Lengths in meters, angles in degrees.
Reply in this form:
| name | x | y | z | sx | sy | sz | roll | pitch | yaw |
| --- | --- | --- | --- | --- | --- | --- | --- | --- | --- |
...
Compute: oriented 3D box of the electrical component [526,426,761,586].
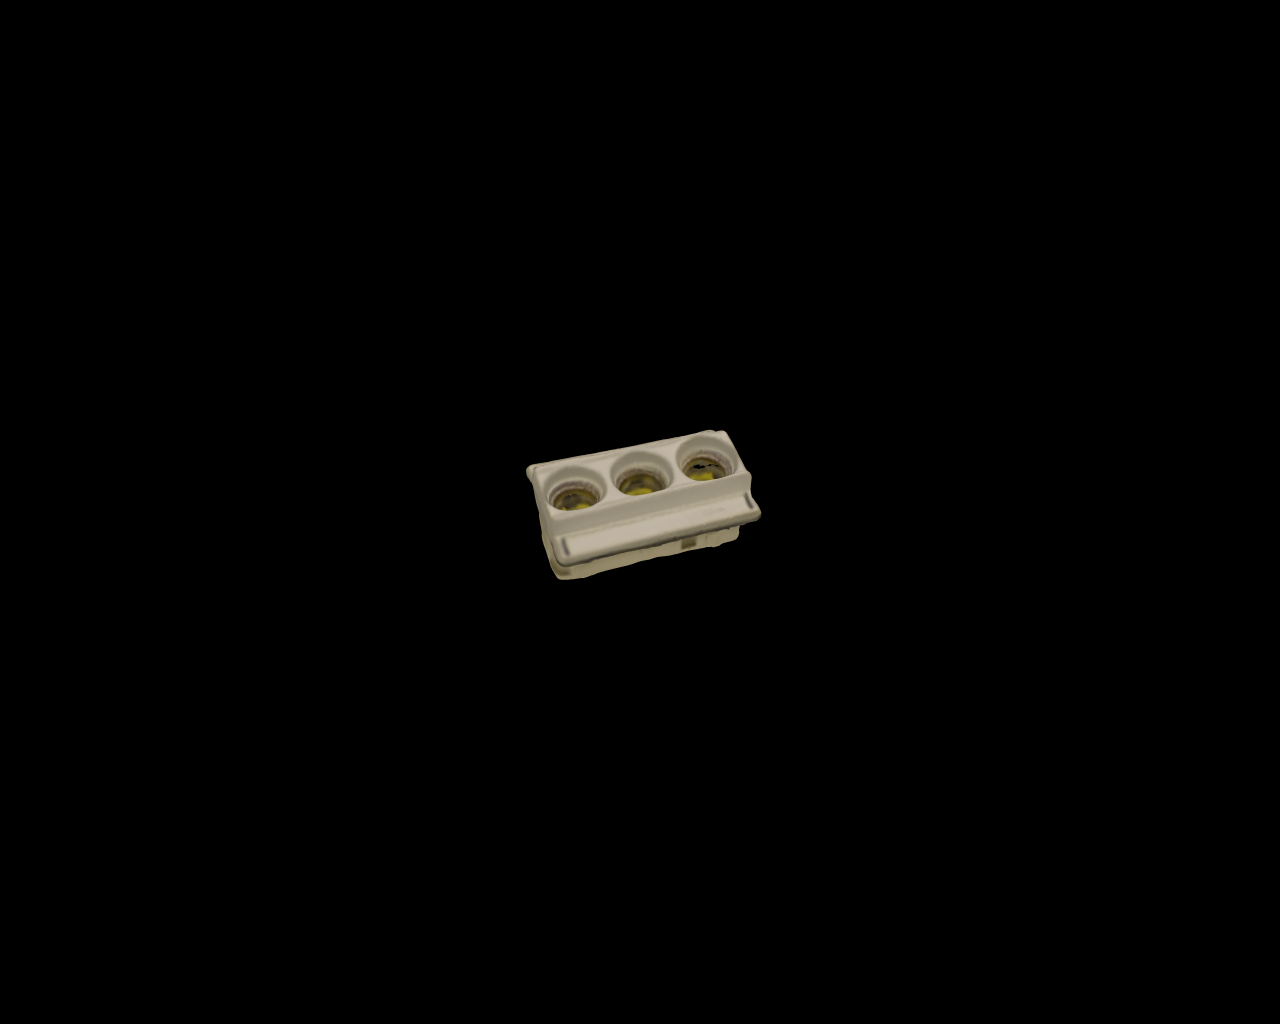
| name | x | y | z | sx | sy | sz | roll | pitch | yaw |
| --- | --- | --- | --- | --- | --- | --- | --- | --- | --- |
| electrical component | 0.001 | -0.003 | 0.650 | 0.121 | 0.063 | 0.079 | -13 | 47 | -12 |
